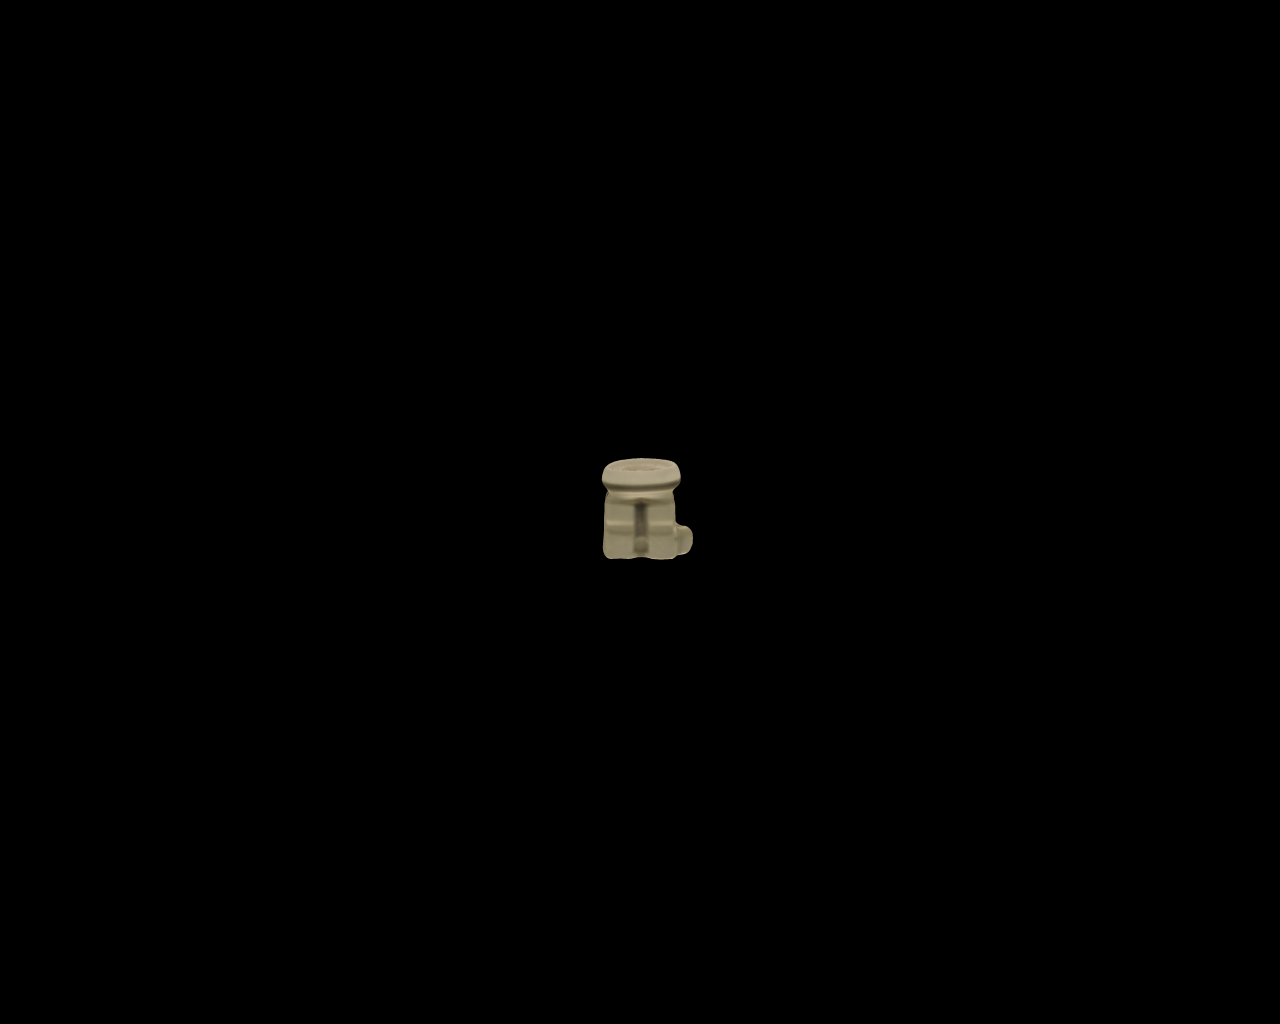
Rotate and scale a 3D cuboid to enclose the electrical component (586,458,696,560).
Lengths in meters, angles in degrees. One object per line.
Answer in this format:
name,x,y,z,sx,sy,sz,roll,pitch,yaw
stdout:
electrical component,0.001,-0.003,0.650,0.066,0.055,0.048,0,12,-2
